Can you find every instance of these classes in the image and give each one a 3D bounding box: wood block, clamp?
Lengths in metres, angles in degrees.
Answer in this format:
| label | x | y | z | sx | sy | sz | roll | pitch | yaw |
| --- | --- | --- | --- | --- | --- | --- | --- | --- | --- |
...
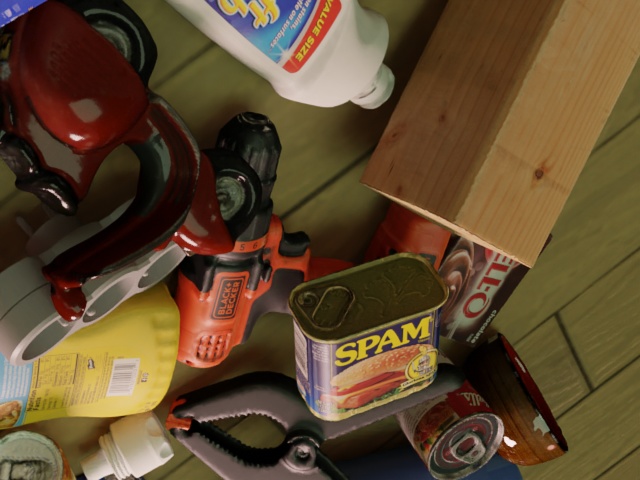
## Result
| label | x | y | z | sx | sy | sz | roll | pitch | yaw |
| --- | --- | --- | --- | --- | --- | --- | --- | --- | --- |
| wood block | 0.124 | -0.101 | 0.663 | 0.090 | 0.090 | 0.206 | 25 | 92 | -42 |
| clamp | -0.008 | 0.157 | 0.779 | 0.210 | 0.036 | 0.164 | 6 | 107 | 0 |

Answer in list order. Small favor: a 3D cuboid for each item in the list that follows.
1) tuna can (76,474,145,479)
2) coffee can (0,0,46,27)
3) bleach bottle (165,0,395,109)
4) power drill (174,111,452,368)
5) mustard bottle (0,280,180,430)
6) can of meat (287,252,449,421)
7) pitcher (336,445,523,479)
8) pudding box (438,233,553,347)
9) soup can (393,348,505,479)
| label | x | y | z | sx | sy | sz | roll | pitch | yaw |
| --- | --- | --- | --- | --- | --- | --- | --- | --- | --- |
| tuna can | -0.163 | 0.212 | 0.799 | 0.086 | 0.034 | 0.086 | -16 | 130 | -21 |
| coffee can | -0.193 | -0.126 | 0.476 | 0.140 | 0.103 | 0.102 | -32 | 134 | -6 |
| bleach bottle | -0.030 | -0.152 | 0.586 | 0.102 | 0.068 | 0.250 | -46 | 136 | 8 |
| power drill | -0.005 | 0.001 | 0.722 | 0.187 | 0.057 | 0.185 | 0 | 125 | -29 |
| mustard bottle | -0.188 | 0.075 | 0.663 | 0.191 | 0.058 | 0.096 | -3 | 130 | -30 |
| can of meat | 0.032 | 0.066 | 0.714 | 0.102 | 0.057 | 0.084 | -17 | 134 | -17 |
| pitcher | 0.054 | 0.250 | 0.890 | 0.242 | 0.145 | 0.149 | -10 | 125 | -29 |
| pudding box | 0.113 | 0.021 | 0.819 | 0.089 | 0.039 | 0.113 | 22 | 110 | -40 |
| soup can | 0.089 | 0.130 | 0.843 | 0.068 | 0.102 | 0.068 | -16 | 130 | -21 |
